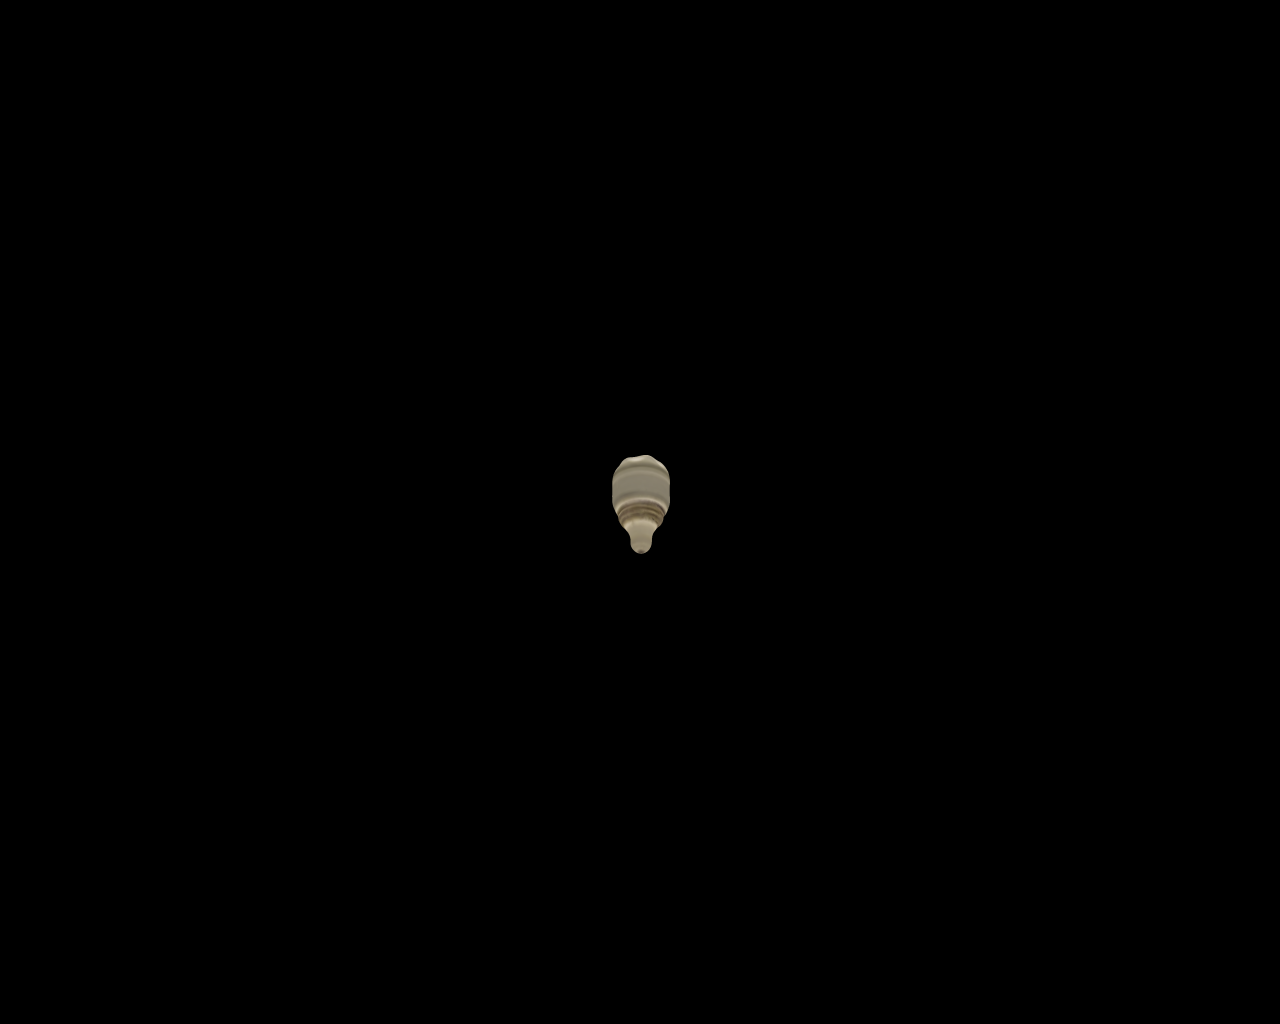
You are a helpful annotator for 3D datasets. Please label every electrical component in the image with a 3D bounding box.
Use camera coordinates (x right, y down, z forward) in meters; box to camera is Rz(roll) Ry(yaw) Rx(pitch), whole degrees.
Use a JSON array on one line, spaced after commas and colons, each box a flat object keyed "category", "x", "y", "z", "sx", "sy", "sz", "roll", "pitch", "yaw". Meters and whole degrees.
[{"category": "electrical component", "x": 0.001, "y": -0.003, "z": 0.650, "sx": 0.035, "sy": 0.061, "sz": 0.035, "roll": 0, "pitch": -29, "yaw": 0}]
